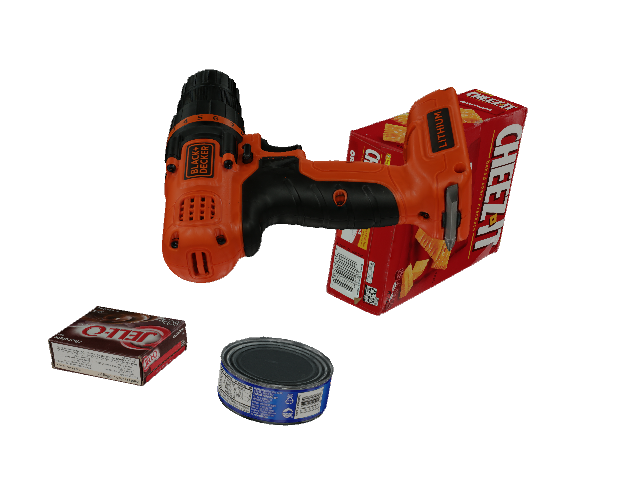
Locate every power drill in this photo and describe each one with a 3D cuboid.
[{"bbox_3d":[-0.005,-0.052,0.669,0.187,0.057,0.184,-5,44,2],"label":"power drill"}]

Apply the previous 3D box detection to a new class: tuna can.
[{"bbox_3d":[-0.035,0.106,0.808,0.086,0.034,0.086,8,18,-3],"label":"tuna can"}]

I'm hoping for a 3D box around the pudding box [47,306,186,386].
[{"bbox_3d":[-0.208,0.107,1.100,0.114,0.039,0.089,5,21,22],"label":"pudding box"}]

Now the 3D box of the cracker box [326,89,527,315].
[{"bbox_3d":[0.105,-0.040,1.009,0.072,0.164,0.213,26,31,32],"label":"cracker box"}]
